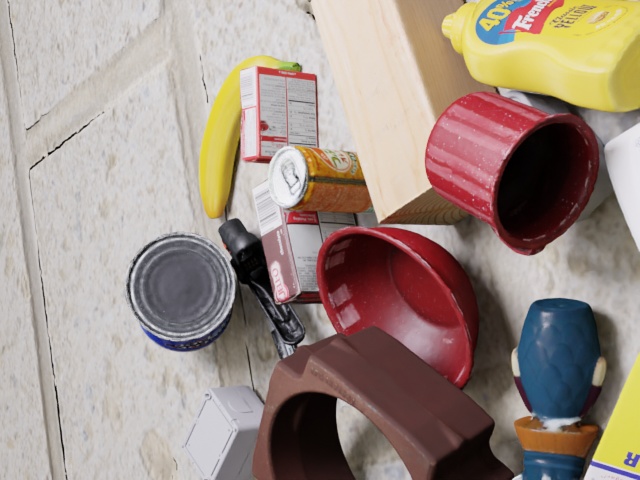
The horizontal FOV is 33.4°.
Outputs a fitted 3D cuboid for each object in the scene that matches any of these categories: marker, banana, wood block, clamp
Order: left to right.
[{"bbox_3d":[-0.088,-0.115,1.091,0.070,0.037,0.198,54,127,37],"label":"banana"},{"bbox_3d":[-0.068,0.017,1.016,0.172,0.039,0.120,48,160,56],"label":"clamp"},{"bbox_3d":[-0.025,0.128,1.027,0.020,0.020,0.121,-41,60,40],"label":"marker"},{"bbox_3d":[0.076,-0.123,0.862,0.090,0.090,0.206,-35,64,44],"label":"wood block"}]

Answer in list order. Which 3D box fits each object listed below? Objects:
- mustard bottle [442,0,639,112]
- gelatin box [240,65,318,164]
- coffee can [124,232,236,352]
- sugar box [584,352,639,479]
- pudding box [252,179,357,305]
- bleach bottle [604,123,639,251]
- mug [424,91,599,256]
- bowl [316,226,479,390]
[{"bbox_3d":[0.160,-0.142,0.765,0.192,0.096,0.058,23,144,48],"label":"mustard bottle"},{"bbox_3d":[-0.039,-0.116,1.007,0.030,0.073,0.089,-3,87,50],"label":"gelatin box"},{"bbox_3d":[-0.135,0.054,1.046,0.140,0.102,0.103,120,144,-79],"label":"coffee can"},{"bbox_3d":[0.238,0.121,0.688,0.093,0.048,0.176,25,107,25],"label":"sugar box"},{"bbox_3d":[-0.006,0.001,0.955,0.039,0.089,0.113,-26,69,44],"label":"pudding box"},{"bbox_3d":[0.295,-0.074,0.632,0.251,0.067,0.102,-33,66,41],"label":"bleach bottle"},{"bbox_3d":[0.127,-0.042,0.722,0.082,0.093,0.117,35,151,49],"label":"mug"},{"bbox_3d":[0.073,0.048,0.861,0.162,0.055,0.162,31,139,30],"label":"bowl"}]
